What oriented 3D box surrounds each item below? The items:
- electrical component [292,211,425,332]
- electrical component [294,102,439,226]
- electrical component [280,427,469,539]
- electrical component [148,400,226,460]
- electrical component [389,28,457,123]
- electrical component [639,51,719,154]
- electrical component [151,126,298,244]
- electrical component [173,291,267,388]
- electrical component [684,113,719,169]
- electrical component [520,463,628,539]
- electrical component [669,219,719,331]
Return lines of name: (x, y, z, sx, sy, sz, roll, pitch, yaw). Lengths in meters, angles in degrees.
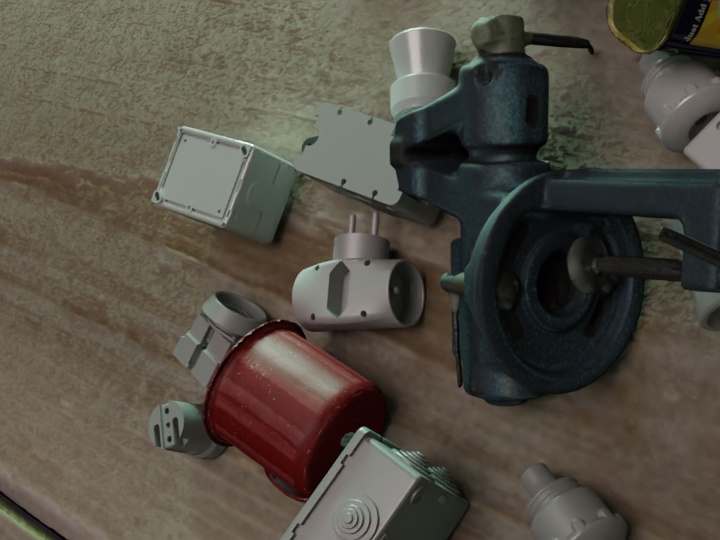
electrical component: (0.000, 0.000, 0.705, 0.077, 0.043, 0.079, -5, 74, 35)
electrical component: (0.012, -0.068, 0.706, 0.089, 0.056, 0.050, 23, 89, 35)
electrical component: (0.010, 0.148, 0.618, 0.048, 0.100, 0.099, 33, 85, 33)
electrical component: (-0.121, 0.112, 0.758, 0.040, 0.046, 0.040, -11, 70, 33)
electrical component: (0.042, -0.125, 0.711, 0.045, 0.045, 0.055, -11, 70, 33)
electrical component: (0.179, -0.100, 0.605, 0.048, 0.048, 0.062, -40, 50, 20)
electrical component: (-0.101, -0.062, 0.786, 0.096, 0.061, 0.061, 19, 88, 38)
electrical component: (-0.096, 0.049, 0.760, 0.066, 0.048, 0.055, 38, 107, 37)
electrical component: (0.208, -0.054, 0.548, 0.047, 0.076, 0.083, -48, 54, 15)
electrical component: (0.111, 0.133, 0.585, 0.048, 0.048, 0.062, -49, 47, 14)
electrical component: (0.190, -0.006, 0.570, 0.044, 0.044, 0.065, -30, 56, 26)
